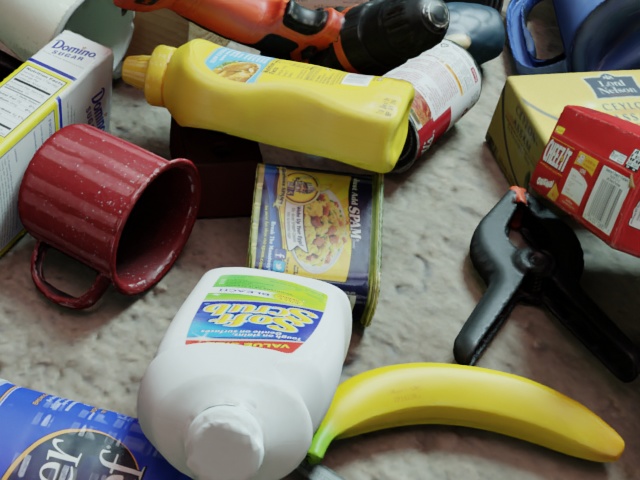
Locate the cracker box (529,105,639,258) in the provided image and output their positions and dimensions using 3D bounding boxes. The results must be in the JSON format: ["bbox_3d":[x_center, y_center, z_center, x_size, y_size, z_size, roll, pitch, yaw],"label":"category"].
[{"bbox_3d":[0.262,-0.010,0.683,0.213,0.072,0.164,20,12,-11],"label":"cracker box"}]

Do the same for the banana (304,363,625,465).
[{"bbox_3d":[0.082,0.105,0.637,0.197,0.037,0.069,1,54,-12],"label":"banana"}]

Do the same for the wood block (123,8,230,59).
[{"bbox_3d":[-0.174,-0.212,0.846,0.206,0.091,0.090,24,46,10],"label":"wood block"}]

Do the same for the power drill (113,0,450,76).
[{"bbox_3d":[-0.030,-0.157,0.717,0.187,0.185,0.057,24,71,-30],"label":"power drill"}]

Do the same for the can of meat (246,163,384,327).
[{"bbox_3d":[-0.005,0.001,0.693,0.084,0.057,0.102,6,60,-4],"label":"can of meat"}]

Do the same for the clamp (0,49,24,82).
[{"bbox_3d":[-0.323,-0.156,0.796,0.164,0.036,0.210,-19,56,-31],"label":"clamp"}]

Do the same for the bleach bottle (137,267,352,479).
[{"bbox_3d":[-0.030,0.067,0.529,0.102,0.068,0.251,11,7,-2],"label":"bleach bottle"}]

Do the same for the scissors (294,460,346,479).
[{"bbox_3d":[0.025,0.164,0.581,0.202,0.016,0.096,20,46,7],"label":"scissors"}]

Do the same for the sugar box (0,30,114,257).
[{"bbox_3d":[-0.198,-0.051,0.684,0.048,0.093,0.176,23,45,8],"label":"sugar box"}]

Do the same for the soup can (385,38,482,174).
[{"bbox_3d":[0.071,-0.104,0.812,0.068,0.069,0.102,32,48,18],"label":"soup can"}]

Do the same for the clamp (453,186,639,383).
[{"bbox_3d":[0.153,0.031,0.721,0.120,0.039,0.171,15,45,-2],"label":"clamp"}]

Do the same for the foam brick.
[{"bbox_3d":[-0.075,-0.060,0.749,0.053,0.051,0.078,-4,48,-16],"label":"foam brick"}]

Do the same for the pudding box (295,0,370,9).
[{"bbox_3d":[0.015,-0.214,0.887,0.114,0.039,0.089,7,23,30],"label":"pudding box"}]

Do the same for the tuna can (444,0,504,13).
[{"bbox_3d":[0.118,-0.219,0.921,0.086,0.086,0.033,18,44,5],"label":"tuna can"}]

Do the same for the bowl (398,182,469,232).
[{"bbox_3d":[0.045,-0.009,0.848,0.161,0.162,0.055,-35,91,-37],"label":"bowl"}]

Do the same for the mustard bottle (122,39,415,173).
[{"bbox_3d":[-0.038,-0.093,0.701,0.192,0.058,0.096,13,23,8],"label":"mustard bottle"}]

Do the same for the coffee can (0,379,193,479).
[{"bbox_3d":[-0.107,0.135,0.518,0.140,0.103,0.102,15,45,1],"label":"coffee can"}]

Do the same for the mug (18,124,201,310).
[{"bbox_3d":[-0.140,-0.013,0.673,0.082,0.093,0.117,25,83,19],"label":"mug"}]

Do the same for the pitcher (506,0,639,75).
[{"bbox_3d":[0.252,-0.226,0.941,0.149,0.145,0.243,15,40,-16],"label":"pitcher"}]
